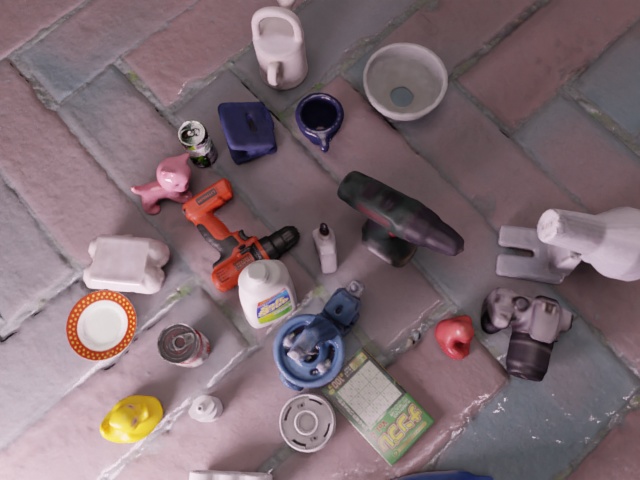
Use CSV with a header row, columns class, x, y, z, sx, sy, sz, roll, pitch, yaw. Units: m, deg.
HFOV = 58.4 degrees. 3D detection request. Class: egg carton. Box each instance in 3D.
class,x,y,z,sx,sy,sz,roll,pitch,yaw
egg carton,-0.355,0.044,1.055,0.150,0.069,0.107,4,74,3

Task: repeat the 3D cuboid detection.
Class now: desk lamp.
class,x,y,z,sx,sy,sz,roll,pitch,yaw
desk lamp,0.427,0.009,0.970,0.203,0.213,0.118,7,74,4

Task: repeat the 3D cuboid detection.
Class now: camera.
class,x,y,z,sx,sy,sz,roll,pitch,yaw
camera,0.351,0.164,0.985,0.143,0.101,0.137,16,75,6

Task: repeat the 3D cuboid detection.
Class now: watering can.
class,x,y,z,sx,sy,sz,roll,pitch,yaw
watering can,-0.080,-0.392,1.112,0.101,0.194,0.173,-13,73,-2

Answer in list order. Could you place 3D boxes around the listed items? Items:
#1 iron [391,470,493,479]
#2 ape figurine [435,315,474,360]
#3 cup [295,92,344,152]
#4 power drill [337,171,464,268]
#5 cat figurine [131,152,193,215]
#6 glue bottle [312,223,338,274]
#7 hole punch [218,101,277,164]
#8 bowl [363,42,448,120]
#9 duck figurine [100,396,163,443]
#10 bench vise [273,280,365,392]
class,x,y,z,sx,sy,sz,roll,pitch,yaw
iron,0.157,0.431,0.889,0.258,0.141,0.118,-5,73,0
ape figurine,0.241,0.163,0.992,0.076,0.092,0.078,35,77,11
cup,0.003,-0.212,1.108,0.091,0.095,0.118,-10,73,-1
power drill,0.133,-0.024,0.990,0.229,0.208,0.076,34,77,11
cat figurine,-0.291,-0.111,1.074,0.128,0.118,0.067,-22,74,-5
glue bottle,0.009,0.004,1.003,0.037,0.173,0.078,-15,73,-3
hole punch,-0.140,-0.219,1.116,0.101,0.091,0.108,-18,74,-4
bowl,0.167,-0.303,1.142,0.167,0.075,0.167,0,73,1
duck figurine,-0.327,0.303,0.968,0.104,0.086,0.077,-23,74,-5
bench vise,-0.007,0.144,0.938,0.121,0.220,0.207,18,75,7
